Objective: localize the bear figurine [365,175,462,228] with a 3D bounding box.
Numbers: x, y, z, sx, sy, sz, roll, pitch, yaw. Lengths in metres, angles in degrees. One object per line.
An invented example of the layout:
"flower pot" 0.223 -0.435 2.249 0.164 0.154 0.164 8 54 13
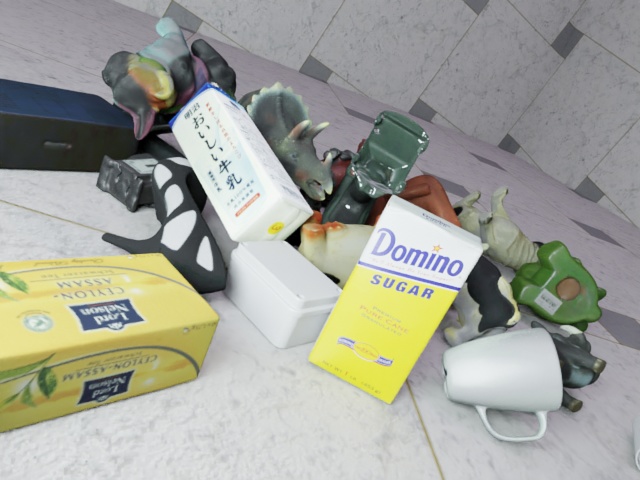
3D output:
"bear figurine" 0.119 -0.045 0.915 0.196 0.120 0.132 -14 81 -19

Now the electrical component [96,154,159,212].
"electrical component" -0.218 -0.078 0.698 0.075 0.047 0.119 32 22 18

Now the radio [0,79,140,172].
"radio" -0.360 -0.147 0.682 0.131 0.073 0.229 36 23 30

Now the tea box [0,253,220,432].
"tea box" -0.172 0.064 0.388 0.098 0.068 0.169 37 24 32

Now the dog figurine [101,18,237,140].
"dog figurine" -0.205 -0.210 0.763 0.191 0.108 0.219 31 29 -29

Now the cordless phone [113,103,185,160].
"cordless phone" -0.233 -0.153 0.845 0.184 0.088 0.146 39 23 7

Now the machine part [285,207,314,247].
"machine part" -0.001 -0.002 0.709 0.139 0.084 0.039 25 52 -15

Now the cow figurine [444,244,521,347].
"cow figurine" 0.194 0.048 0.691 0.068 0.098 0.167 8 54 -28

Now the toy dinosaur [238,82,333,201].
"toy dinosaur" -0.094 -0.174 0.859 0.131 0.192 0.405 17 24 -24

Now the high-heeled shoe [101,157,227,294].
"high-heeled shoe" -0.129 -0.026 0.606 0.145 0.086 0.249 16 33 10

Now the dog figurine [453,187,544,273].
"dog figurine" 0.336 0.010 1.047 0.190 0.121 0.172 51 -22 -19

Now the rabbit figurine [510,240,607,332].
"rabbit figurine" 0.397 0.074 0.901 0.159 0.121 0.170 29 7 2

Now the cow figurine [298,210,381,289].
"cow figurine" 0.066 0.036 0.661 0.195 0.127 0.086 4 25 -11

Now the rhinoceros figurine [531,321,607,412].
"rhinoceros figurine" 0.280 0.151 0.663 0.190 0.073 0.112 5 18 -37

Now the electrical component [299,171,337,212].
"electrical component" -0.007 -0.066 0.833 0.045 0.102 0.078 10 47 -16

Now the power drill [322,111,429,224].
"power drill" 0.074 -0.100 0.751 0.086 0.232 0.207 33 -16 -8

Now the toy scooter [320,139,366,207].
"toy scooter" 0.056 -0.128 0.981 0.184 0.135 0.075 -1 35 -45

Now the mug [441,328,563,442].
"mug" 0.181 0.146 0.546 0.107 0.109 0.080 -4 -16 8
